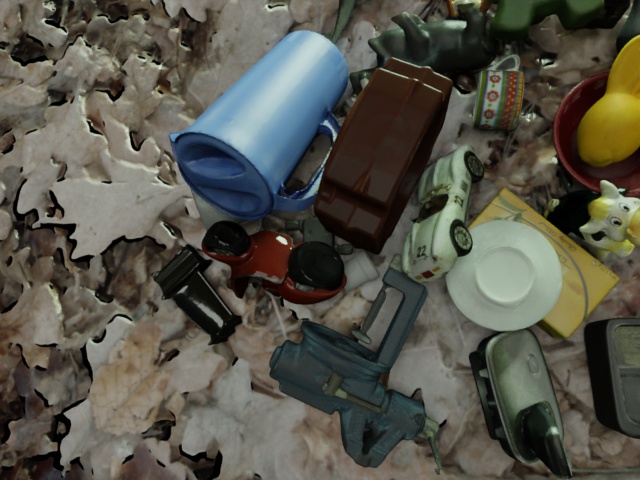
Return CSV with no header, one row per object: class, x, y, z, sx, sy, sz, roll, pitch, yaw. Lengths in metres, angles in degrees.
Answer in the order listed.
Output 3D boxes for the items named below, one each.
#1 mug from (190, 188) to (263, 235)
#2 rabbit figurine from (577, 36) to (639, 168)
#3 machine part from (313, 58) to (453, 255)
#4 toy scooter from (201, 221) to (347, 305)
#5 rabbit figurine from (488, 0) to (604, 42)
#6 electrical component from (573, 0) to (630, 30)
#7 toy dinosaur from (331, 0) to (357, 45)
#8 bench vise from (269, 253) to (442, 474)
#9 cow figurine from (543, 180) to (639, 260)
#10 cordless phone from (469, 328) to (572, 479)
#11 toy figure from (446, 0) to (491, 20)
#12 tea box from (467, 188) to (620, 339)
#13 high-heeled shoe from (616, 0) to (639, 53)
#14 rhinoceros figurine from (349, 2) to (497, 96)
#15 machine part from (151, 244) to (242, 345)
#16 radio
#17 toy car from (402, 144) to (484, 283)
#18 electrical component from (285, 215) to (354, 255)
mug,-0.108,-0.052,0.718,0.107,0.080,0.109,-23,70,-5
rabbit figurine,0.373,-0.143,0.593,0.173,0.121,0.162,-16,75,24
machine part,0.073,-0.092,0.636,0.087,0.201,0.201,27,86,12
toy scooter,-0.063,0.042,0.686,0.184,0.135,0.075,17,56,-7
rabbit figurine,0.252,-0.319,0.662,0.121,0.170,0.159,-17,97,15
electrical component,0.352,-0.334,0.671,0.058,0.134,0.115,4,83,7
toy dinosaur,0.103,-0.468,0.744,0.405,0.131,0.192,-43,54,9
bench vise,0.068,0.137,0.644,0.224,0.129,0.240,26,89,9
cow figurine,0.315,-0.028,0.608,0.098,0.167,0.068,27,91,10
cordless phone,0.222,0.171,0.580,0.089,0.184,0.146,-14,79,10
toy figure,0.203,-0.338,0.735,0.064,0.057,0.154,2,80,48
tea box,0.256,0.029,0.658,0.170,0.068,0.098,40,89,11
high-heeled shoe,0.489,-0.300,0.688,0.249,0.086,0.145,-20,106,-9
rhinoceros figurine,0.130,-0.240,0.704,0.190,0.073,0.112,-11,107,17
machine part,-0.163,0.076,0.726,0.084,0.039,0.139,-39,76,-5
radio,0.434,0.155,0.608,0.230,0.073,0.131,0,80,9
toy car,0.148,-0.038,0.649,0.056,0.073,0.202,33,53,-19
electrical component,-0.001,-0.002,0.723,0.094,0.021,0.063,0,80,9
